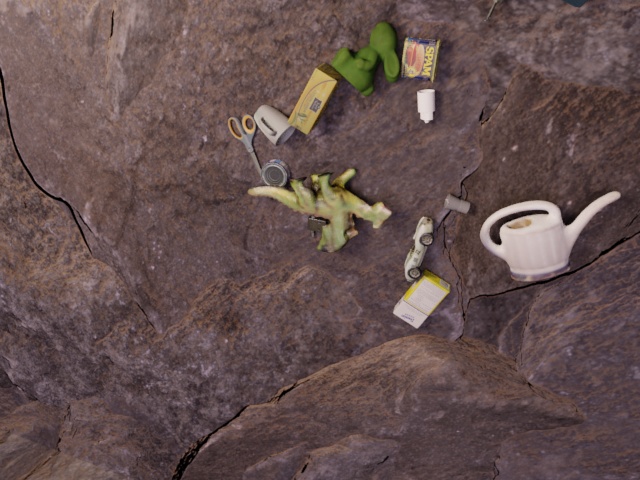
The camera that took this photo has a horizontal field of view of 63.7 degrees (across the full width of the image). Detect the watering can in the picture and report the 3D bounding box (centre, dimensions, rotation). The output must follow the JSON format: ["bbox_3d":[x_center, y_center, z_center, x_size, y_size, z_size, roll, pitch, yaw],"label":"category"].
[{"bbox_3d":[0.605,-0.006,1.349,0.346,0.106,0.221,-11,112,23],"label":"watering can"}]

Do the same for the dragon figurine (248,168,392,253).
[{"bbox_3d":[0.004,-0.074,1.475,0.409,0.124,0.241,-9,101,21],"label":"dragon figurine"}]
